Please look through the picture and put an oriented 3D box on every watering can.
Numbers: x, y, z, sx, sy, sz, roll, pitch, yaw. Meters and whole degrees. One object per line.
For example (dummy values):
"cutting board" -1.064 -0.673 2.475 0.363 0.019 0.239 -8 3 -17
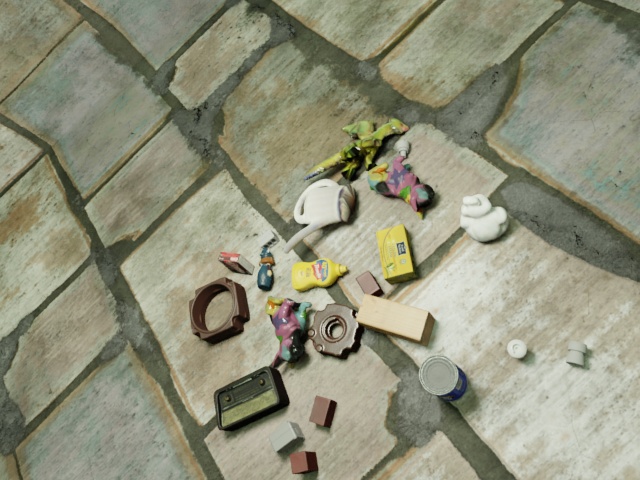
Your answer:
"watering can" 0.005 -0.090 1.781 0.224 0.102 0.356 -5 46 26

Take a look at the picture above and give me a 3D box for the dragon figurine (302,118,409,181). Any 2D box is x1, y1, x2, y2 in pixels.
"dragon figurine" 0.125 -0.349 1.889 0.409 0.119 0.249 -13 40 16

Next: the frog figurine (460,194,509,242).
"frog figurine" 0.483 -0.068 1.522 0.137 0.157 0.125 0 68 26
